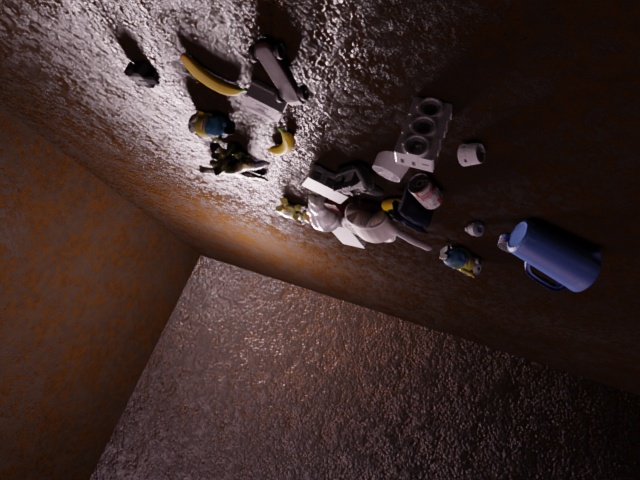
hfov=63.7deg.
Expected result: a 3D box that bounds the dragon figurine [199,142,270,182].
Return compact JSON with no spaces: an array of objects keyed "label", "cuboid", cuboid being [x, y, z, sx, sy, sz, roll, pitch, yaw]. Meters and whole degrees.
[{"label":"dragon figurine","cuboid":[-0.284,-0.267,1.917,0.412,0.122,0.241,14,179,33]}]

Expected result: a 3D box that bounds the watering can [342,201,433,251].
[{"label":"watering can","cuboid":[0.226,-0.046,1.862,0.349,0.105,0.220,12,160,28]}]

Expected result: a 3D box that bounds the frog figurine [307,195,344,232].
[{"label":"frog figurine","cuboid":[0.006,-0.099,1.971,0.139,0.122,0.158,36,-178,28]}]
